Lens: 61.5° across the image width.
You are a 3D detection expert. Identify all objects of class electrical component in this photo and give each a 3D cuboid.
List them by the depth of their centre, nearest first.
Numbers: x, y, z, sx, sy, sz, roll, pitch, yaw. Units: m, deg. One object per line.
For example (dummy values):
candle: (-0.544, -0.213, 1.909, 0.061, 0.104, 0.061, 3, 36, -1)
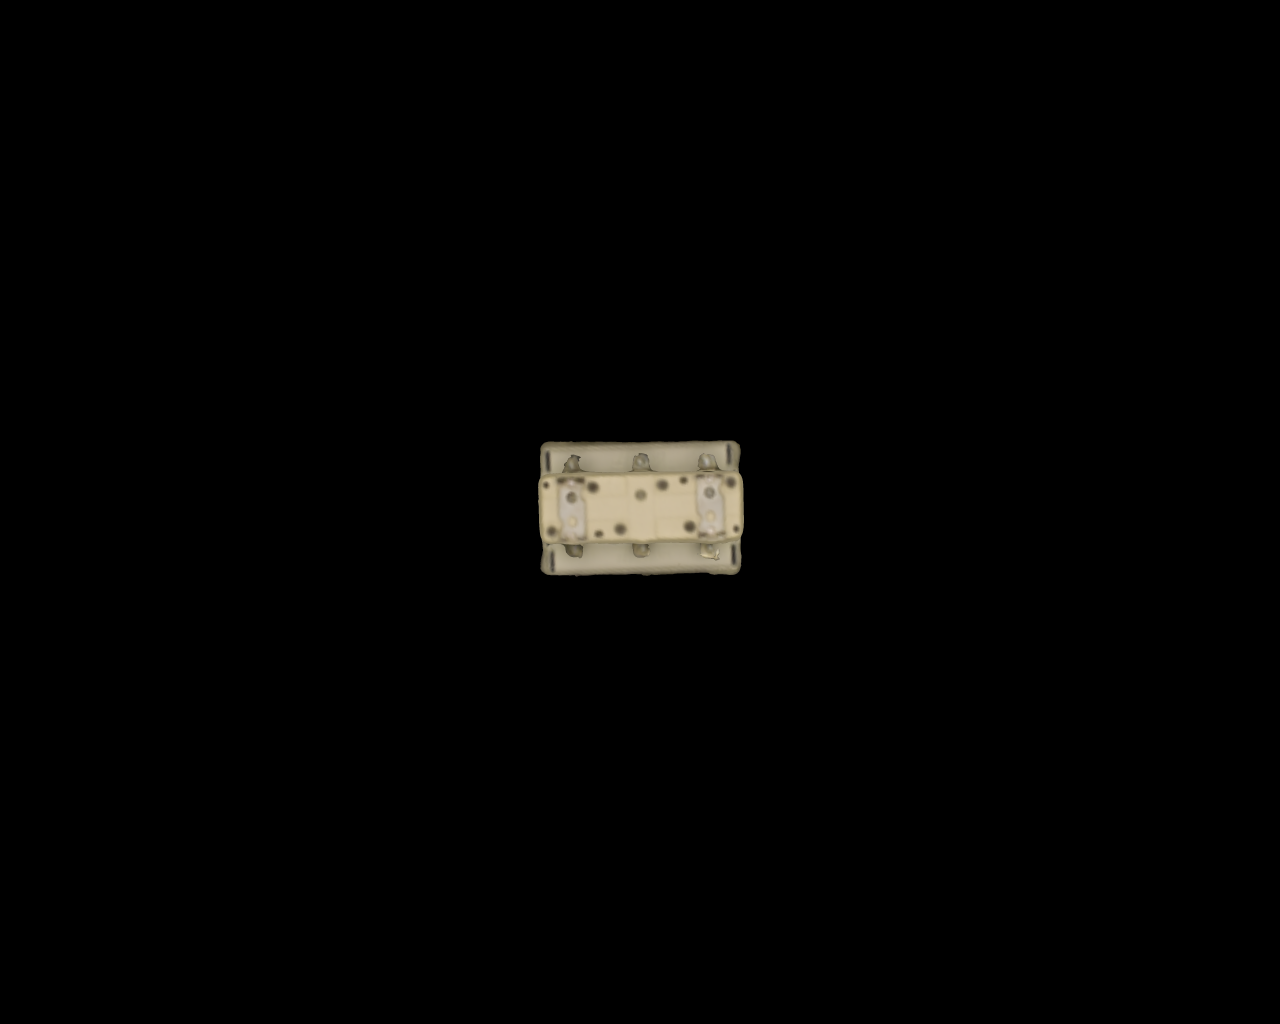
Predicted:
electrical component: (0.001, -0.003, 0.650, 0.121, 0.078, 0.063, 0, 0, 0)
